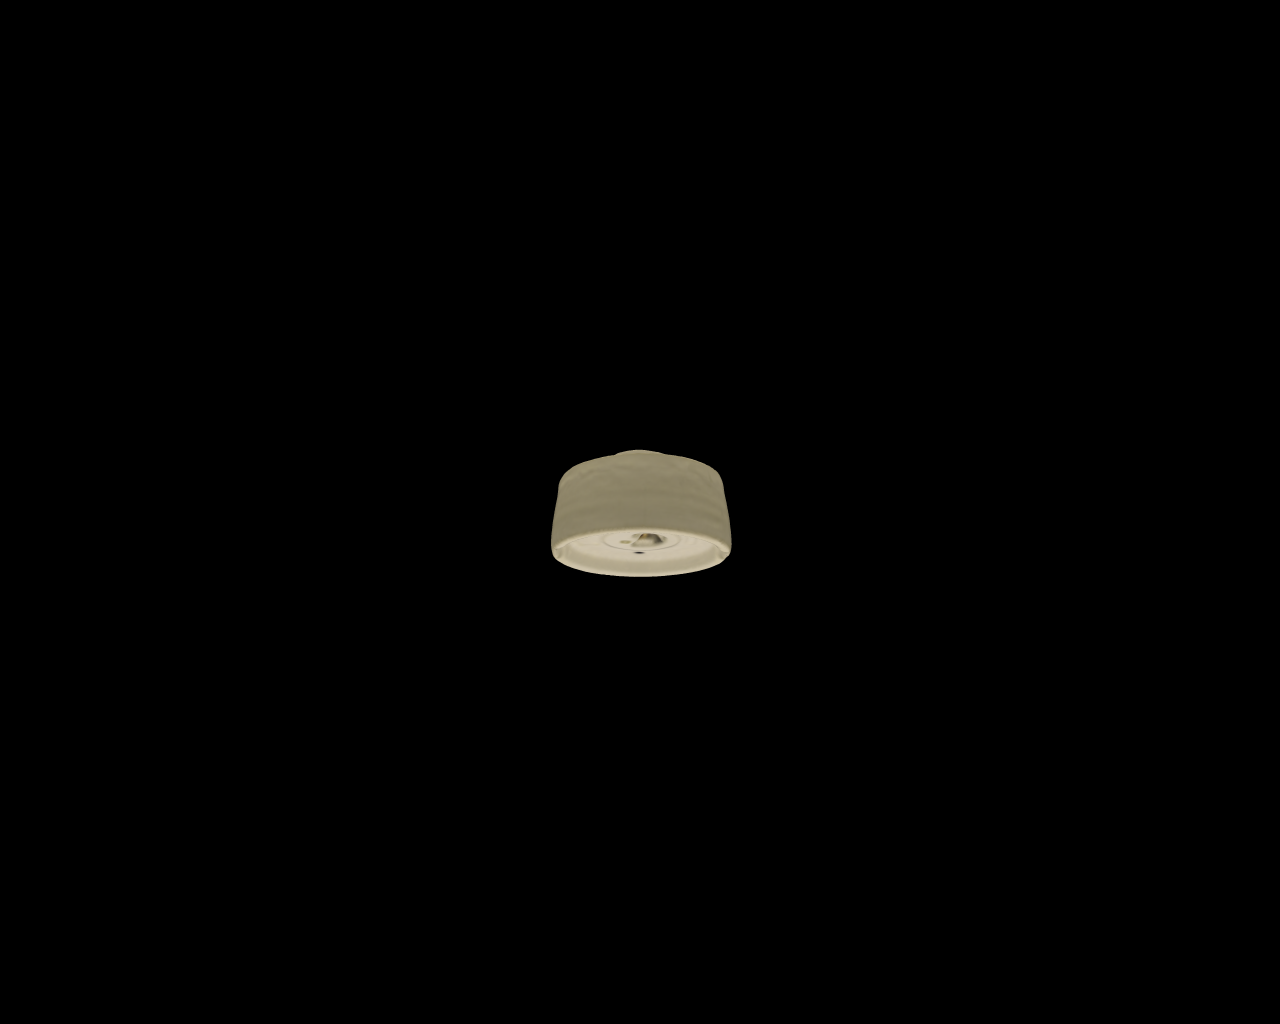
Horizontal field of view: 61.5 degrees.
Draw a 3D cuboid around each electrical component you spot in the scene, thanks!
[{"bbox_3d":[0.001,-0.003,0.650,0.108,0.060,0.108,0,-18,0],"label":"electrical component"}]
